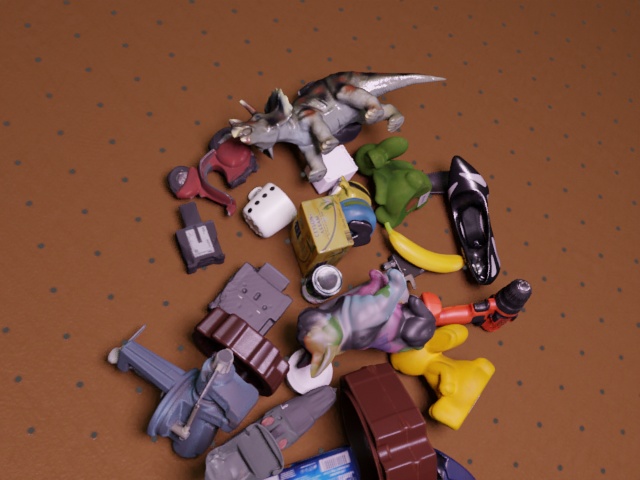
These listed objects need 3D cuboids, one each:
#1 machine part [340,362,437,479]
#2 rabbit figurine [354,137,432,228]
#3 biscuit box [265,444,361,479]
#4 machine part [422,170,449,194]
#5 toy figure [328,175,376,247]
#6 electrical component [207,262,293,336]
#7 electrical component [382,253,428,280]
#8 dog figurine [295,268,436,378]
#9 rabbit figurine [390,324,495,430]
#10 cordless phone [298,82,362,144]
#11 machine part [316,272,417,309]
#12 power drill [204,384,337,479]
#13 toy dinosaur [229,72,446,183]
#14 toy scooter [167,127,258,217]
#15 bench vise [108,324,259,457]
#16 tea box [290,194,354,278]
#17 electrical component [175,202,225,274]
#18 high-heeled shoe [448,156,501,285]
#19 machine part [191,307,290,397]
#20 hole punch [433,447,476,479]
[{"bbox_3d":[0.100,0.314,0.843,0.087,0.201,0.201,-13,32,-13],"label":"machine part"},{"bbox_3d":[0.127,-0.131,1.070,0.121,0.159,0.170,-39,68,-13],"label":"rabbit figurine"},{"bbox_3d":[-0.037,0.387,0.854,0.203,0.062,0.059,-16,74,-7],"label":"biscuit box"},{"bbox_3d":[0.275,-0.118,1.150,0.139,0.039,0.084,-1,76,-16],"label":"machine part"},{"bbox_3d":[0.063,-0.049,1.015,0.089,0.082,0.180,29,21,-25],"label":"toy figure"},{"bbox_3d":[-0.117,0.107,0.959,0.115,0.058,0.134,39,67,0],"label":"electrical component"},{"bbox_3d":[0.169,0.054,1.066,0.094,0.021,0.063,-19,76,-27],"label":"electrical component"},{"bbox_3d":[0.065,0.157,0.889,0.219,0.108,0.191,-42,105,-14],"label":"dog figurine"},{"bbox_3d":[0.208,0.226,0.954,0.173,0.122,0.162,29,106,28],"label":"rabbit figurine"},{"bbox_3d":[-0.018,-0.240,1.109,0.184,0.088,0.146,-35,83,-11],"label":"cordless phone"},{"bbox_3d":[0.078,0.123,0.991,0.243,0.079,0.079,-25,78,-20],"label":"machine part"},{"bbox_3d":[-0.079,0.296,0.807,0.232,0.207,0.086,-33,86,1],"label":"power drill"},{"bbox_3d":[0.022,-0.251,1.018,0.405,0.131,0.192,-32,70,-13],"label":"toy dinosaur"},{"bbox_3d":[-0.182,-0.121,1.016,0.135,0.075,0.184,43,70,5],"label":"toy scooter"},{"bbox_3d":[-0.222,0.222,0.823,0.241,0.223,0.129,31,42,10],"label":"bench vise"},{"bbox_3d":[-0.002,-0.003,0.964,0.068,0.169,0.098,-15,74,-14],"label":"tea box"},{"bbox_3d":[-0.226,-0.005,0.977,0.075,0.047,0.119,-22,77,-20],"label":"electrical component"},{"bbox_3d":[0.295,-0.035,1.061,0.248,0.086,0.145,63,33,-15],"label":"high-heeled shoe"},{"bbox_3d":[-0.128,0.181,0.870,0.179,0.179,0.056,39,64,2],"label":"machine part"},{"bbox_3d":[0.204,0.397,0.898,0.092,0.142,0.115,-18,90,-18],"label":"hole punch"}]
